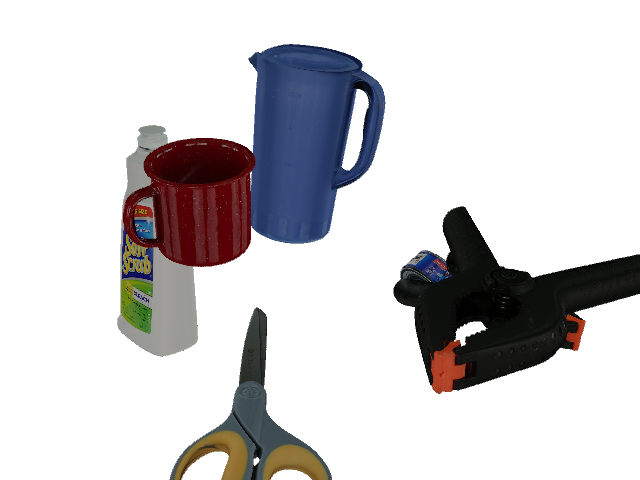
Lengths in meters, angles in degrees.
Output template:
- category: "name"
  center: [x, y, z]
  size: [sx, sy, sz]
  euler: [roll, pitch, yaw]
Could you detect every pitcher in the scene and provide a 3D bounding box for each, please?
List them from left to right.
- category: "pitcher"
  center: [-0.017, -0.121, 1.370]
  size: [0.144, 0.243, 0.149]
  euler: [-2, 25, -22]

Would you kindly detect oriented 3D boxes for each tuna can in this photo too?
- category: "tuna can"
  center: [0.137, 0.056, 1.288]
  size: [0.033, 0.086, 0.086]
  euler: [-40, 16, -20]

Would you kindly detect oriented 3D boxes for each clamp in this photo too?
- category: "clamp"
  center: [0.114, 0.034, 0.694]
  size: [0.165, 0.036, 0.209]
  euler: [17, 31, 33]
- category: "clamp"
  center: [0.165, 0.054, 0.995]
  size: [0.172, 0.039, 0.120]
  euler: [20, 31, 19]

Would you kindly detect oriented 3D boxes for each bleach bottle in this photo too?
- category: "bleach bottle"
  center: [-0.181, -0.004, 1.161]
  size: [0.067, 0.251, 0.103]
  euler: [-19, 32, -36]

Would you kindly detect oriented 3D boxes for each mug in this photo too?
- category: "mug"
  center: [-0.110, -0.027, 0.896]
  size: [0.117, 0.081, 0.093]
  euler: [-19, 35, -30]

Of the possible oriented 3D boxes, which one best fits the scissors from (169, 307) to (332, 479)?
- category: "scissors"
  center: [-0.025, 0.102, 0.621]
  size: [0.096, 0.016, 0.201]
  euler: [12, 31, 12]
